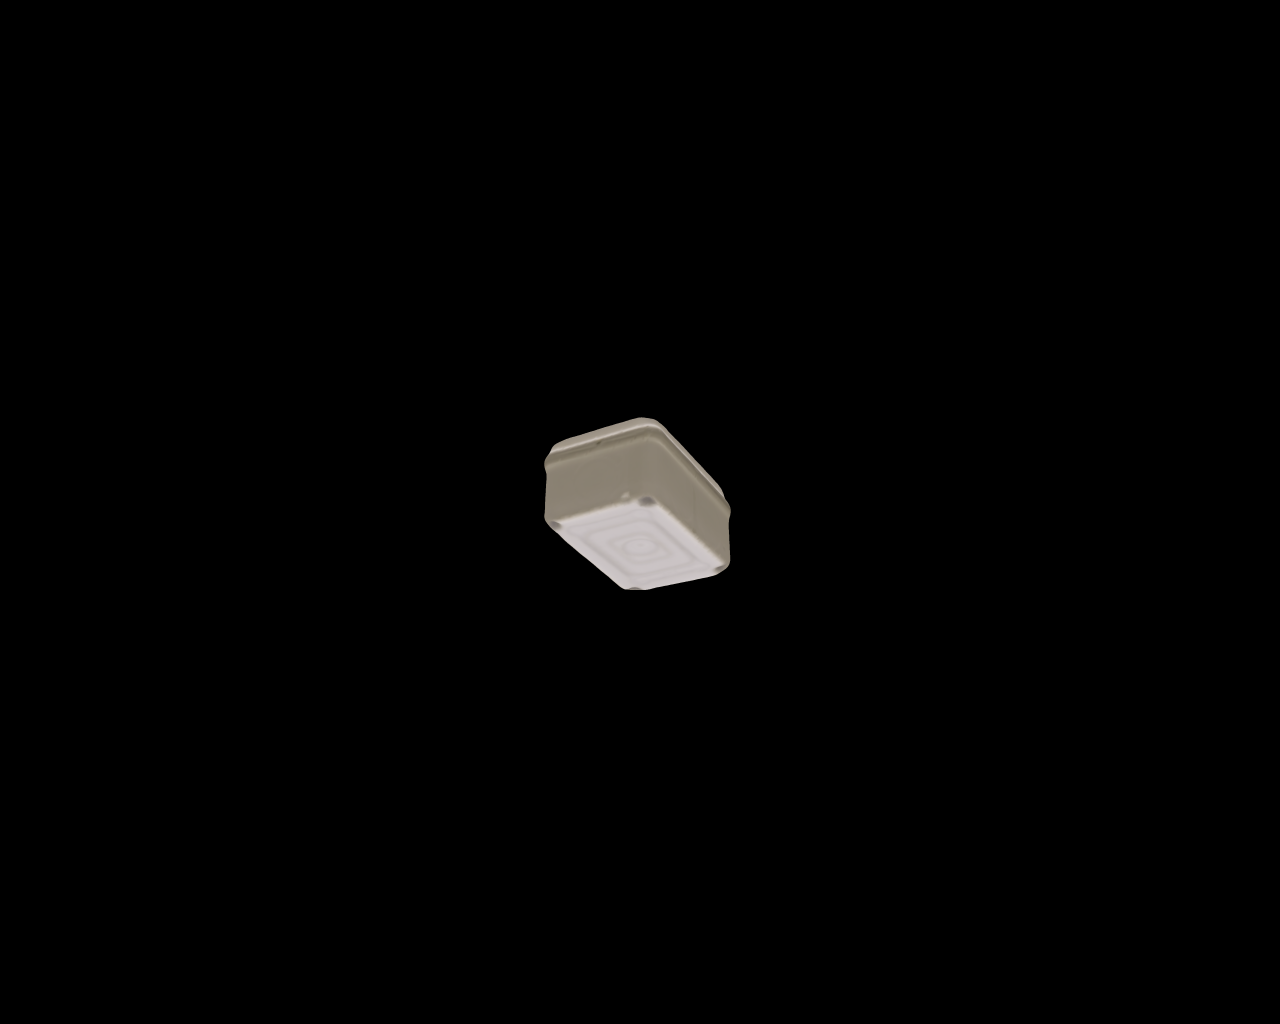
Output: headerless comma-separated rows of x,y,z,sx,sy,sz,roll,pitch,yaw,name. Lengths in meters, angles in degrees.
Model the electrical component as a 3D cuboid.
0.001,-0.003,0.650,0.078,0.057,0.113,-14,-32,24,electrical component
